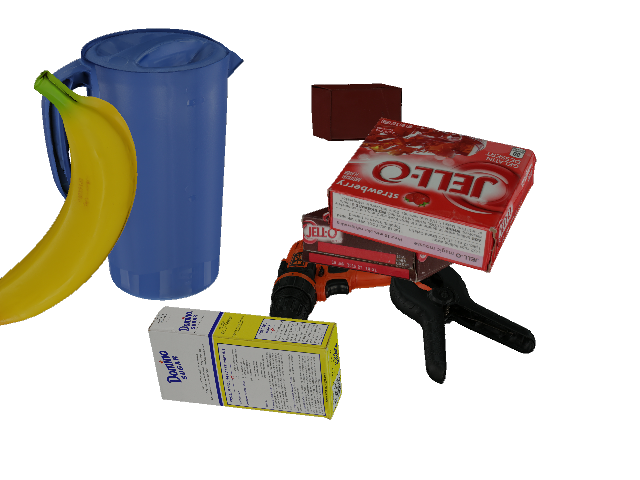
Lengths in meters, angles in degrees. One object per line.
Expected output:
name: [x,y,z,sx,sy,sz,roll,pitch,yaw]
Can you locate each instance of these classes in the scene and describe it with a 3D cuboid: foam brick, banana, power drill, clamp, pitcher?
foam brick: [0.036,-0.127,1.052,0.078,0.051,0.053,-4,14,-20]
banana: [-0.150,-0.014,0.628,0.069,0.198,0.037,19,37,-10]
power drill: [0.039,0.052,1.221,0.188,0.057,0.184,0,28,9]
clamp: [0.131,0.067,1.059,0.120,0.039,0.171,-4,44,-24]
pitcher: [-0.160,-0.068,1.002,0.149,0.243,0.144,9,27,13]

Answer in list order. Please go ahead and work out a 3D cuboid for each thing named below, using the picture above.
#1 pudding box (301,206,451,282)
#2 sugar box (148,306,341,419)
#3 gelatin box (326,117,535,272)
pudding box: [0.052,-0.006,0.752,0.090,0.039,0.113,10,15,28]
sugar box: [-0.071,0.116,1.025,0.176,0.093,0.048,7,36,15]
gelatin box: [0.058,-0.026,0.550,0.089,0.030,0.073,15,42,19]
